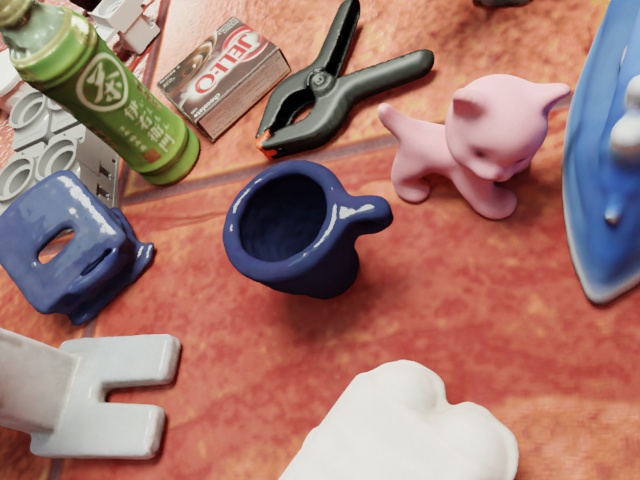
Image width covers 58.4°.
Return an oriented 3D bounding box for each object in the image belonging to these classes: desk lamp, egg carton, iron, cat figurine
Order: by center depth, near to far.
[{"bbox_3d":[0.035,0.147,0.329,0.107,0.070,0.150,32,80,35],"label":"egg carton"},{"bbox_3d":[0.204,-0.100,0.338,0.118,0.142,0.258,16,72,32],"label":"iron"},{"bbox_3d":[0.099,-0.072,0.388,0.127,0.118,0.067,13,70,31],"label":"cat figurine"},{"bbox_3d":[-0.248,0.086,0.410,0.202,0.214,0.118,-8,60,22],"label":"desk lamp"}]

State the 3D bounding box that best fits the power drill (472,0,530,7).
[{"bbox_3d":[0.148,-0.300,0.433,0.230,0.209,0.075,-47,54,-4],"label":"power drill"}]

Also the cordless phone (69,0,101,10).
[{"bbox_3d":[-0.304,-0.400,0.720,0.093,0.186,0.148,17,72,32],"label":"cordless phone"}]

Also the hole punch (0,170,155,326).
[{"bbox_3d":[-0.226,0.006,0.518,0.109,0.091,0.100,-43,54,-1],"label":"hole punch"}]

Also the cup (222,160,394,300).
[{"bbox_3d":[0.004,0.001,0.408,0.117,0.095,0.091,-9,60,22],"label":"cup"}]
